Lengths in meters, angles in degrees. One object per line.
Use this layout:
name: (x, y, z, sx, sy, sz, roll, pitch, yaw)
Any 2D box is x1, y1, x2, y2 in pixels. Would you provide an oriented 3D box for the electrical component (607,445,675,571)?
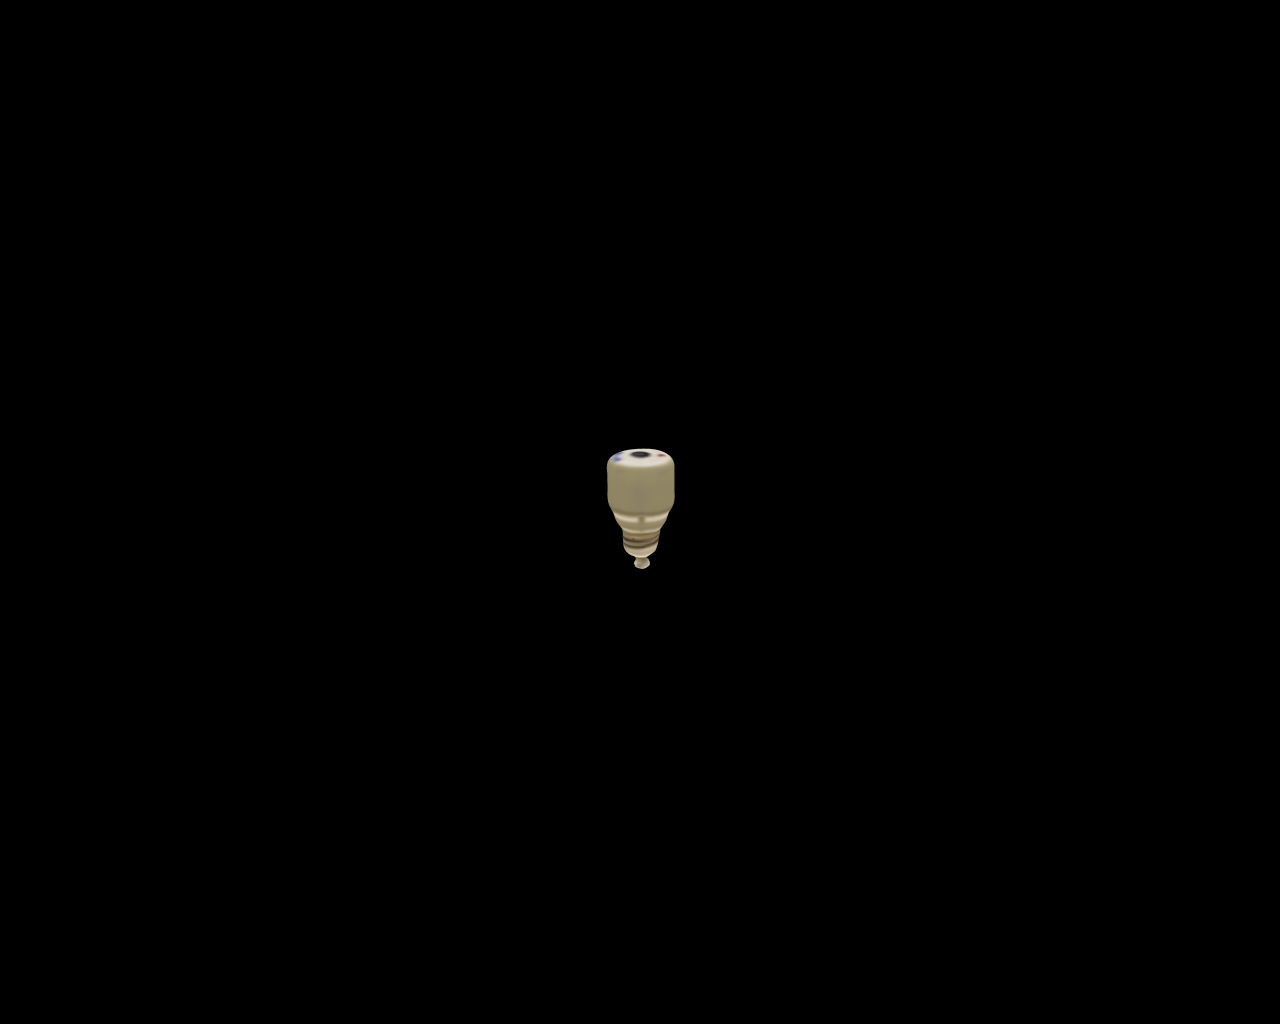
electrical component: (0.001, -0.003, 0.650, 0.040, 0.078, 0.040, 0, 20, 0)
